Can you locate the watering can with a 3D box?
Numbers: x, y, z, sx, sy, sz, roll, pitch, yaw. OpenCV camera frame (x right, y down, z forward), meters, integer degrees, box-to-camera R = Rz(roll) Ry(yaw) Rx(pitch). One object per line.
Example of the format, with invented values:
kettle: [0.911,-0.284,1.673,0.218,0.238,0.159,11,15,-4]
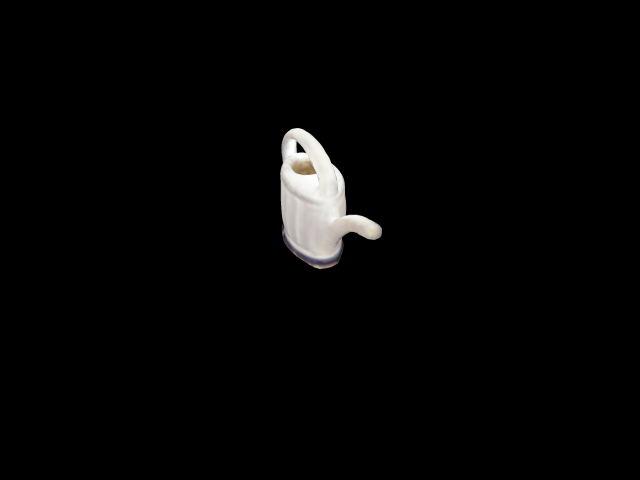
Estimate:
watering can: [0.003,-0.043,0.850,0.104,0.219,0.355,-14,41,-17]
